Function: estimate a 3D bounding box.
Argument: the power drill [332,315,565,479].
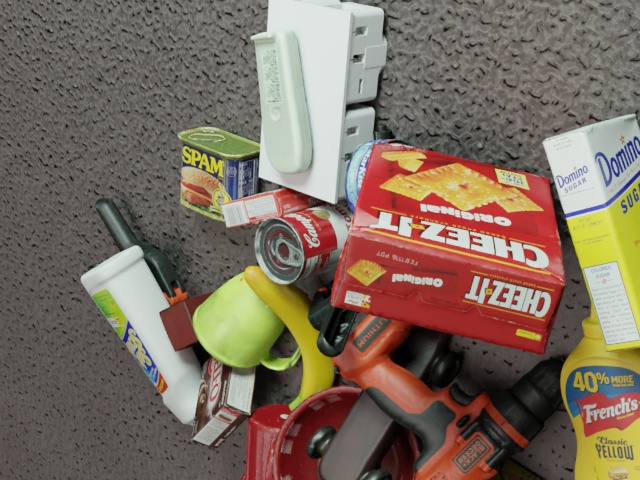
[{"bbox_3d":[0.117,0.132,0.995,0.184,0.057,0.188,-45,67,4],"label":"power drill"}]

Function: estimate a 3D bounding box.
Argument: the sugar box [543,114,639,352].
[{"bbox_3d":[0.242,-0.008,0.856,0.048,0.093,0.176,-14,93,44],"label":"sugar box"}]

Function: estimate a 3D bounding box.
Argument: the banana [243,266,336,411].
[{"bbox_3d":[-0.023,0.105,1.148,0.037,0.069,0.198,-121,13,-61],"label":"banana"}]

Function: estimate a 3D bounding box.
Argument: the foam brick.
[{"bbox_3d":[-0.138,0.093,1.259,0.053,0.078,0.051,-26,83,45],"label":"foam brick"}]

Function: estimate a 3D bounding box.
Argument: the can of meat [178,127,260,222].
[{"bbox_3d":[-0.113,-0.073,1.200,0.102,0.057,0.084,23,120,37],"label":"can of meat"}]

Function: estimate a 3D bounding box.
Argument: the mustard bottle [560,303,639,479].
[{"bbox_3d":[0.256,0.140,0.911,0.096,0.058,0.191,-5,98,41],"label":"mustard bottle"}]

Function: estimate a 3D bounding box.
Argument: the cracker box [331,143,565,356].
[{"bbox_3d":[0.106,-0.004,0.866,0.164,0.213,0.072,13,114,3],"label":"cracker box"}]

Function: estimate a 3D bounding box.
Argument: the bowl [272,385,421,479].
[{"bbox_3d":[0.033,0.237,1.125,0.162,0.055,0.162,-4,75,17],"label":"bowl"}]

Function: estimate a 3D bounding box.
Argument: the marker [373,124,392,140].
[{"bbox_3d":[0.064,-0.055,1.063,0.020,0.020,0.121,9,108,42],"label":"marker"}]

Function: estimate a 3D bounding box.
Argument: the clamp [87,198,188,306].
[{"bbox_3d":[-0.235,0.022,1.355,0.172,0.039,0.120,25,129,30],"label":"clamp"}]

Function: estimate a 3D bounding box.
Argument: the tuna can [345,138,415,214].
[{"bbox_3d":[0.063,-0.054,1.017,0.034,0.085,0.086,4,105,45],"label":"tuna can"}]

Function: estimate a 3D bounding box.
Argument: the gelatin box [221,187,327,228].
[{"bbox_3d":[-0.049,-0.038,1.137,0.089,0.073,0.030,-10,96,44],"label":"gelatin box"}]

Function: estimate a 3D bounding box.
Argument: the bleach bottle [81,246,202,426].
[{"bbox_3d":[-0.193,0.132,1.306,0.251,0.068,0.103,59,150,-7],"label":"bleach bottle"}]

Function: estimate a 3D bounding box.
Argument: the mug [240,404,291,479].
[{"bbox_3d":[-0.044,0.239,1.192,0.093,0.117,0.081,5,103,11],"label":"mug"}]

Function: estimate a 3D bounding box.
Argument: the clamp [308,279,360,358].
[{"bbox_3d":[0.028,0.058,1.046,0.036,0.164,0.210,45,158,-6],"label":"clamp"}]

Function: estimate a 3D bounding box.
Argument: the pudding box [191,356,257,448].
[{"bbox_3d":[-0.109,0.172,1.241,0.090,0.039,0.113,-50,27,41],"label":"pudding box"}]

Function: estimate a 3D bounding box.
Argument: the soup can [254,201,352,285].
[{"bbox_3d":[-0.007,0.001,1.088,0.069,0.102,0.068,14,111,41],"label":"soup can"}]
